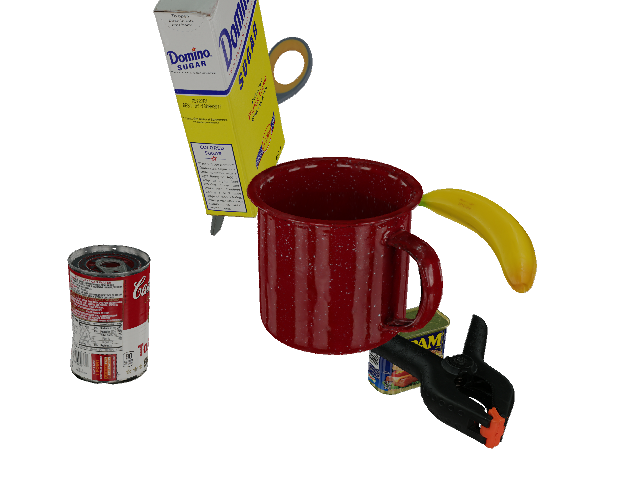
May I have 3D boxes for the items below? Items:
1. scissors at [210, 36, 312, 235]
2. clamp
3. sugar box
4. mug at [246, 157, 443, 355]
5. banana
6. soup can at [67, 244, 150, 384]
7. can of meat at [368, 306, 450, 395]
[{"bbox_3d":[-0.055,-0.106,0.985,0.096,0.202,0.016,-1,-2,6],"label":"scissors"},{"bbox_3d":[0.125,0.114,0.930,0.120,0.039,0.172,-13,35,-22],"label":"clamp"},{"bbox_3d":[-0.066,-0.111,0.751,0.048,0.176,0.093,5,46,12],"label":"sugar box"},{"bbox_3d":[0.016,0.012,0.572,0.117,0.081,0.093,20,31,36],"label":"mug"},{"bbox_3d":[0.166,-0.008,1.079,0.069,0.037,0.198,-34,39,-14],"label":"banana"},{"bbox_3d":[-0.180,0.063,0.906,0.068,0.102,0.068,4,19,-1],"label":"soup can"},{"bbox_3d":[0.109,0.139,1.343,0.101,0.084,0.058,-12,29,-28],"label":"can of meat"}]
